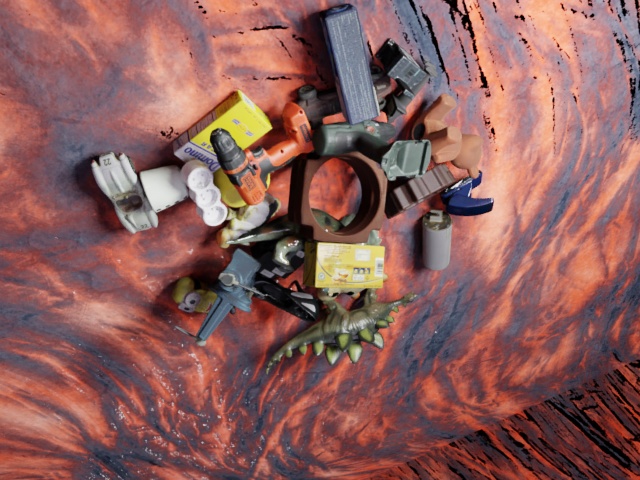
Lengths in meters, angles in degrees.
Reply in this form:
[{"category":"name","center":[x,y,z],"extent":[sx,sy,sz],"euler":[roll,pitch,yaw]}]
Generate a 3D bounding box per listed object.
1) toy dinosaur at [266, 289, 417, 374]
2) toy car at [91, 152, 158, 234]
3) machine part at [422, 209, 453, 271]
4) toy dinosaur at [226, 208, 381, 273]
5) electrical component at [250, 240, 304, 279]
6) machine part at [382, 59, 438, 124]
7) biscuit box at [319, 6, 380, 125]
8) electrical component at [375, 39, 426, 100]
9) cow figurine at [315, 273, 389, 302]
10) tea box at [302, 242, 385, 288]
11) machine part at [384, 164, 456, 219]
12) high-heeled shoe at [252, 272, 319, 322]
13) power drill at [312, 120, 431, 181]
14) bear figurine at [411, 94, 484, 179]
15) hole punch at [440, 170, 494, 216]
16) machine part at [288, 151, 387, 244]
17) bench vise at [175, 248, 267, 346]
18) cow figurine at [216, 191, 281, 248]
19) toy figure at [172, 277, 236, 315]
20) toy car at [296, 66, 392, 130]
[{"category":"toy dinosaur","center":[0.060,0.245,1.512],"extent":[0.472,0.199,0.104],"euler":[-19,135,-4]},{"category":"toy car","center":[-0.389,-0.093,1.082],"extent":[0.073,0.056,0.201],"euler":[-17,139,-4]},{"category":"machine part","center":[0.314,0.004,1.445],"extent":[0.079,0.079,0.242],"euler":[-16,138,-5]},{"category":"toy dinosaur","center":[-0.010,-0.005,1.250],"extent":[0.404,0.192,0.131],"euler":[25,159,-33]},{"category":"electrical component","center":[-0.103,0.037,1.332],"extent":[0.134,0.058,0.114],"euler":[-38,133,19]},{"category":"machine part","center":[0.179,-0.296,1.077],"extent":[0.039,0.084,0.139],"euler":[35,116,-19]},{"category":"biscuit box","center":[0.054,-0.317,0.977],"extent":[0.063,0.059,0.202],"euler":[-18,122,-3]},{"category":"electrical component","center":[0.158,-0.318,1.012],"extent":[0.074,0.119,0.047],"euler":[23,123,-35]},{"category":"cow figurine","center":[0.074,0.108,1.457],"extent":[0.195,0.085,0.127],"euler":[-31,144,15]},{"category":"tea box","center":[0.052,0.056,1.174],"extent":[0.169,0.068,0.098],"euler":[5,88,-25]},{"category":"machine part","center":[0.222,-0.113,1.237],"extent":[0.179,0.056,0.179],"euler":[-28,177,-2]},{"category":"high-heeled shoe","center":[-0.124,0.153,1.380],"extent":[0.249,0.145,0.086],"euler":[3,132,-27]},{"category":"power drill","center":[0.117,-0.188,1.044],"extent":[0.232,0.208,0.085],"euler":[-10,125,-34]},{"category":"bear figurine","center":[0.299,-0.214,1.165],"extent":[0.196,0.120,0.132],"euler":[13,154,-28]},{"category":"hole punch","center":[0.365,-0.097,1.324],"extent":[0.116,0.092,0.142],"euler":[-29,167,9]},{"category":"machine part","center":[0.037,-0.096,1.156],"extent":[0.201,0.087,0.201],"euler":[3,93,-26]},{"category":"bench vise","center":[-0.218,0.141,1.237],"extent":[0.129,0.223,0.240],"euler":[34,87,-6]},{"category":"cow figurine","center":[-0.165,-0.044,1.218],"extent":[0.098,0.068,0.167],"euler":[13,130,-40]},{"category":"toy figure","center":[-0.288,0.146,1.359],"extent":[0.180,0.089,0.082],"euler":[15,103,-45]},{"category":"toy car","center":[0.048,-0.278,1.063],"extent":[0.202,0.053,0.089],"euler":[-16,135,-4]}]
